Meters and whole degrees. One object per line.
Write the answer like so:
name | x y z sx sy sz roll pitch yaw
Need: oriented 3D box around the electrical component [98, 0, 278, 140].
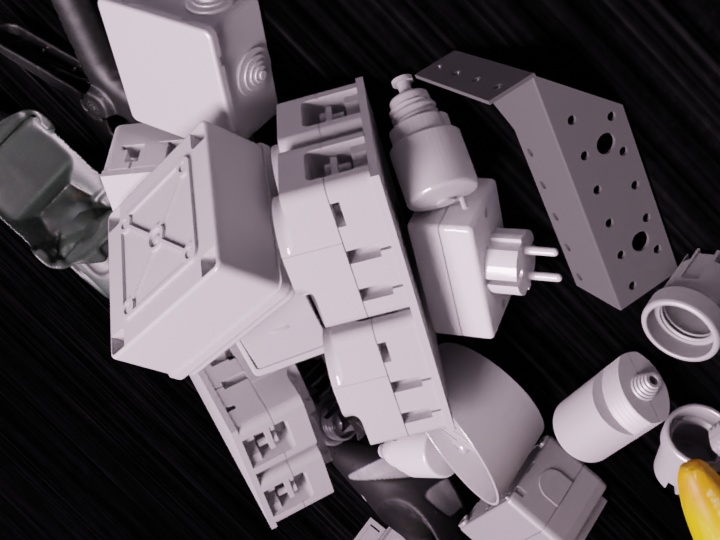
electrical component | -0.100 -0.127 0.648 0.100 0.048 0.099 22 142 28

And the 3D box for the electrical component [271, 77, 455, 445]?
electrical component | 0.000 0.000 0.625 0.060 0.105 0.186 -14 127 6

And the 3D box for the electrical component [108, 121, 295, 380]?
electrical component | -0.095 -0.010 0.623 0.056 0.108 0.109 21 134 -38

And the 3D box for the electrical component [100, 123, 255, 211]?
electrical component | -0.108 -0.029 0.732 0.089 0.061 0.150 -5 134 5

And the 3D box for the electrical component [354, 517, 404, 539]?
electrical component | 0.026 0.269 0.975 0.081 0.042 0.063 38 148 7

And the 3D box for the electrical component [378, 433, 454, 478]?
electrical component | 0.042 0.135 0.808 0.078 0.040 0.040 -13 119 52

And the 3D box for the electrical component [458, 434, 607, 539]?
electrical component | 0.119 0.168 0.747 0.061 0.061 0.096 41 147 3

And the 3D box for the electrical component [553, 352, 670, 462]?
electrical component | 0.151 0.079 0.630 0.043 0.043 0.081 39 147 4

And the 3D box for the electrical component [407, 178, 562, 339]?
electrical component | 0.076 -0.006 0.609 0.076 0.047 0.083 5 133 25

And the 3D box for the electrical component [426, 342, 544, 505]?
electrical component | 0.070 0.098 0.708 0.099 0.064 0.099 37 159 17

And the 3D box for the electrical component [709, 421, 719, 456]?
electrical component | 0.218 0.080 0.562 0.043 0.043 0.081 37 146 7

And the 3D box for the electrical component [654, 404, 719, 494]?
electrical component | 0.192 0.105 0.622 0.040 0.040 0.046 28 149 20

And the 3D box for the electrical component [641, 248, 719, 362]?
electrical component | 0.169 0.016 0.538 0.040 0.046 0.040 27 144 22

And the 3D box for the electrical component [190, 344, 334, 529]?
electrical component | -0.087 0.084 0.802 0.186 0.060 0.105 50 161 47

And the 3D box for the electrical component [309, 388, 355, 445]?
electrical component | -0.021 0.117 0.850 0.062 0.048 0.048 -6 124 41

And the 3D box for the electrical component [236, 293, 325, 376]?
electrical component | -0.054 0.024 0.698 0.061 0.062 0.096 -107 -4 -46

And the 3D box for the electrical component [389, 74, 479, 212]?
electrical component | 0.035 -0.068 0.575 0.040 0.040 0.078 -40 64 57
